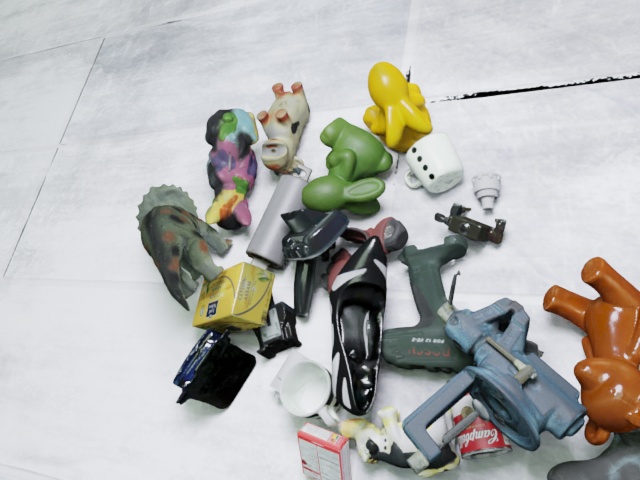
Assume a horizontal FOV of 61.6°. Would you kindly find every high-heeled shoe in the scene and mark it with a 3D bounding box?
[{"bbox_3d":[0.064,0.124,0.786,0.086,0.145,0.248,8,103,-12],"label":"high-heeled shoe"}]

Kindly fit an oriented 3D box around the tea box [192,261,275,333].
[{"bbox_3d":[-0.155,0.106,0.946,0.170,0.068,0.098,-24,50,51],"label":"tea box"}]

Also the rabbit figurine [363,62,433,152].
[{"bbox_3d":[0.131,-0.234,0.963,0.122,0.173,0.162,-20,54,12],"label":"rabbit figurine"}]

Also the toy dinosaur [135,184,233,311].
[{"bbox_3d":[-0.266,-0.004,0.971,0.131,0.192,0.405,-46,13,-1],"label":"toy dinosaur"}]

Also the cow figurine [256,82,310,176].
[{"bbox_3d":[-0.073,-0.217,1.098,0.086,0.127,0.195,-2,50,25],"label":"cow figurine"}]

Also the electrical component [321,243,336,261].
[{"bbox_3d":[-0.002,-0.003,1.000,0.063,0.021,0.094,-8,63,23],"label":"electrical component"}]

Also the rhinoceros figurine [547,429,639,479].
[{"bbox_3d":[0.376,0.282,0.645,0.190,0.073,0.112,-26,46,14],"label":"rhinoceros figurine"}]

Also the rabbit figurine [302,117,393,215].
[{"bbox_3d":[0.045,-0.106,0.977,0.159,0.121,0.170,32,69,14],"label":"rabbit figurine"}]

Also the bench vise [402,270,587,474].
[{"bbox_3d":[0.189,0.184,0.668,0.240,0.128,0.224,-36,64,-13],"label":"bench vise"}]

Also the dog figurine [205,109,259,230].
[{"bbox_3d":[-0.176,-0.127,1.061,0.108,0.191,0.219,2,52,-9],"label":"dog figurine"}]

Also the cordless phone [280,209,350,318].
[{"bbox_3d":[-0.017,0.042,0.908,0.147,0.089,0.184,175,100,-67],"label":"cordless phone"}]

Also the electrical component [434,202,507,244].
[{"bbox_3d":[0.246,-0.028,0.867,0.102,0.078,0.045,28,103,39],"label":"electrical component"}]

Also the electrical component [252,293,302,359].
[{"bbox_3d":[-0.084,0.141,0.950,0.075,0.047,0.119,-27,56,11],"label":"electrical component"}]

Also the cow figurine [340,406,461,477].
[{"bbox_3d":[0.112,0.290,0.770,0.167,0.068,0.098,-16,65,20],"label":"cow figurine"}]

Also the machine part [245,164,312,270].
[{"bbox_3d":[-0.072,-0.034,1.017,0.079,0.079,0.243,15,71,31],"label":"machine part"}]

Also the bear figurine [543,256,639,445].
[{"bbox_3d":[0.350,0.140,0.672,0.132,0.120,0.196,34,54,2],"label":"bear figurine"}]

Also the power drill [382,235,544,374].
[{"bbox_3d":[0.203,0.101,0.820,0.232,0.086,0.207,-13,68,23],"label":"power drill"}]

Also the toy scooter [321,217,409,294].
[{"bbox_3d":[0.059,0.030,0.922,0.135,0.075,0.184,27,81,42],"label":"toy scooter"}]

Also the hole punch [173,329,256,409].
[{"bbox_3d":[-0.192,0.214,0.931,0.092,0.115,0.142,29,80,42],"label":"hole punch"}]
